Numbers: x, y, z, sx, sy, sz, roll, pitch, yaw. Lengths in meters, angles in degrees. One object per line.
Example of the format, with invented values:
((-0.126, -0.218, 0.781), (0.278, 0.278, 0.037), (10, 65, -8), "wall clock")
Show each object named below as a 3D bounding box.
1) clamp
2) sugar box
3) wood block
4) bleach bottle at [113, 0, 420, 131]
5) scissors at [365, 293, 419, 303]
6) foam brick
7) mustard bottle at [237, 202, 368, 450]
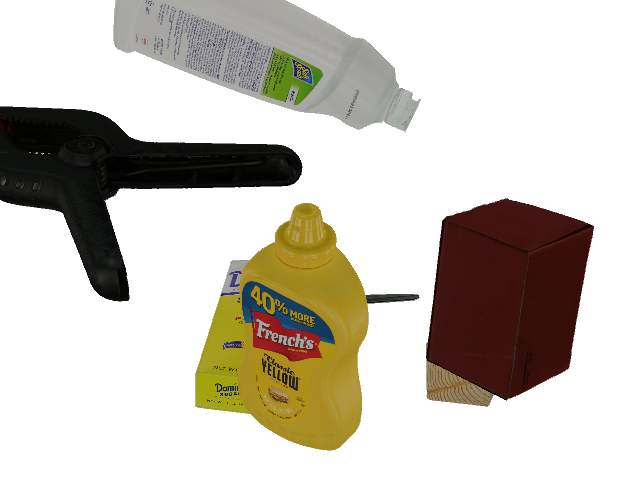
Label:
((-0.127, -0.044, 0.639), (0.210, 0.036, 0.164), (26, 40, 33), "clamp")
((-0.051, 0.083, 0.962), (0.093, 0.048, 0.176), (6, 35, 2), "sugar box")
((0.222, 0.153, 1.550), (0.091, 0.090, 0.205), (4, 18, 19), "wood block")
((-0.041, -0.150, 0.862), (0.251, 0.068, 0.103), (26, -31, 1), "bleach bottle")
((0.010, 0.075, 1.185), (0.202, 0.016, 0.096), (3, 22, 2), "scissors")
((0.089, 0.026, 0.508), (0.052, 0.078, 0.051), (-16, 30, -41), "foam brick")
((-0.013, 0.056, 0.747), (0.096, 0.192, 0.058), (26, 43, 27), "mustard bottle")
